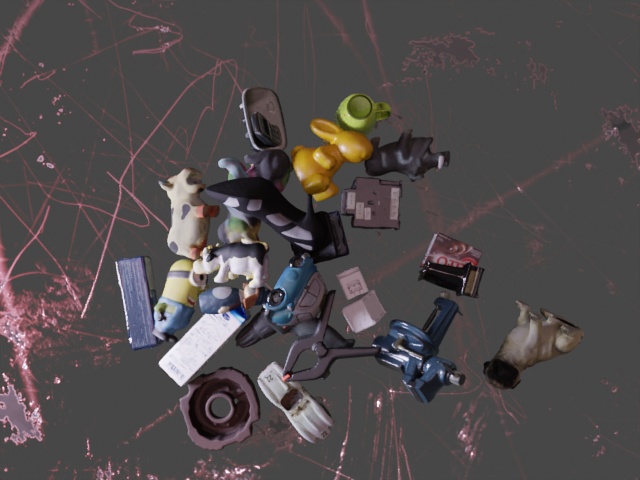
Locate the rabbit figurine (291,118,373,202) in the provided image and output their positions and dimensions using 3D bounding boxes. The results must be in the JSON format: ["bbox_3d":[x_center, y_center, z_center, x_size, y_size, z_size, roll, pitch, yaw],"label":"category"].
[{"bbox_3d":[0.031,-0.184,1.177,0.173,0.121,0.162,-26,66,16],"label":"rabbit figurine"}]

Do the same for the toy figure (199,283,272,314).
[{"bbox_3d":[-0.170,0.122,1.118,0.154,0.057,0.064,-9,66,-4],"label":"toy figure"}]

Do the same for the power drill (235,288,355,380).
[{"bbox_3d":[-0.042,0.210,1.184,0.207,0.086,0.232,44,86,9],"label":"power drill"}]

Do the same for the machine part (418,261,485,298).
[{"bbox_3d":[0.284,0.080,1.166,0.139,0.039,0.084,11,100,-3],"label":"machine part"}]

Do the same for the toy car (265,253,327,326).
[{"bbox_3d":[-0.038,0.114,1.104,0.103,0.109,0.161,26,71,15],"label":"toy car"}]

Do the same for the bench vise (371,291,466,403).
[{"bbox_3d":[0.230,0.209,1.133,0.128,0.224,0.240,50,64,-27],"label":"bench vise"}]

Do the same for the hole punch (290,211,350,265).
[{"bbox_3d":[-0.002,-0.004,1.193,0.116,0.092,0.142,-15,90,29],"label":"hole punch"}]

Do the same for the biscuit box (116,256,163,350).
[{"bbox_3d":[-0.398,0.139,1.192,0.063,0.059,0.202,-10,87,-1],"label":"biscuit box"}]

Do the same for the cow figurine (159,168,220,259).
[{"bbox_3d":[-0.293,-0.062,1.184,0.127,0.085,0.194,12,99,19],"label":"cow figurine"}]

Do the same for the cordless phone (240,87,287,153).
[{"bbox_3d":[-0.131,-0.265,1.146,0.089,0.184,0.146,-11,88,4],"label":"cordless phone"}]

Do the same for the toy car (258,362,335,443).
[{"bbox_3d":[-0.052,0.357,1.183,0.073,0.056,0.202,-43,88,-1],"label":"toy car"}]

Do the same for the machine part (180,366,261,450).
[{"bbox_3d":[-0.217,0.367,1.184,0.179,0.056,0.179,0,87,-1],"label":"machine part"}]

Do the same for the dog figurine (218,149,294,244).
[{"bbox_3d":[-0.138,-0.076,1.180,0.192,0.108,0.219,-12,92,-3],"label":"dog figurine"}]

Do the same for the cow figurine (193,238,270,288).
[{"bbox_3d":[-0.187,0.039,1.120,0.168,0.068,0.098,7,105,13],"label":"cow figurine"}]

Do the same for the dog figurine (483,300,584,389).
[{"bbox_3d":[0.468,0.250,1.175,0.172,0.121,0.190,21,102,4],"label":"dog figurine"}]

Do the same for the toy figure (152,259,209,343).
[{"bbox_3d":[-0.309,0.128,1.169,0.089,0.082,0.180,25,77,-2],"label":"toy figure"}]

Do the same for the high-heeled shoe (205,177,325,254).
[{"bbox_3d":[-0.111,-0.046,1.115,0.249,0.086,0.145,8,127,7],"label":"high-heeled shoe"}]

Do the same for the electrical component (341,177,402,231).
[{"bbox_3d":[0.114,-0.081,1.200,0.134,0.058,0.114,5,86,1],"label":"electrical component"}]

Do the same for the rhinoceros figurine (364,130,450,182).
[{"bbox_3d":[0.193,-0.185,1.196,0.190,0.073,0.112,-5,86,0],"label":"rhinoceros figurine"}]
